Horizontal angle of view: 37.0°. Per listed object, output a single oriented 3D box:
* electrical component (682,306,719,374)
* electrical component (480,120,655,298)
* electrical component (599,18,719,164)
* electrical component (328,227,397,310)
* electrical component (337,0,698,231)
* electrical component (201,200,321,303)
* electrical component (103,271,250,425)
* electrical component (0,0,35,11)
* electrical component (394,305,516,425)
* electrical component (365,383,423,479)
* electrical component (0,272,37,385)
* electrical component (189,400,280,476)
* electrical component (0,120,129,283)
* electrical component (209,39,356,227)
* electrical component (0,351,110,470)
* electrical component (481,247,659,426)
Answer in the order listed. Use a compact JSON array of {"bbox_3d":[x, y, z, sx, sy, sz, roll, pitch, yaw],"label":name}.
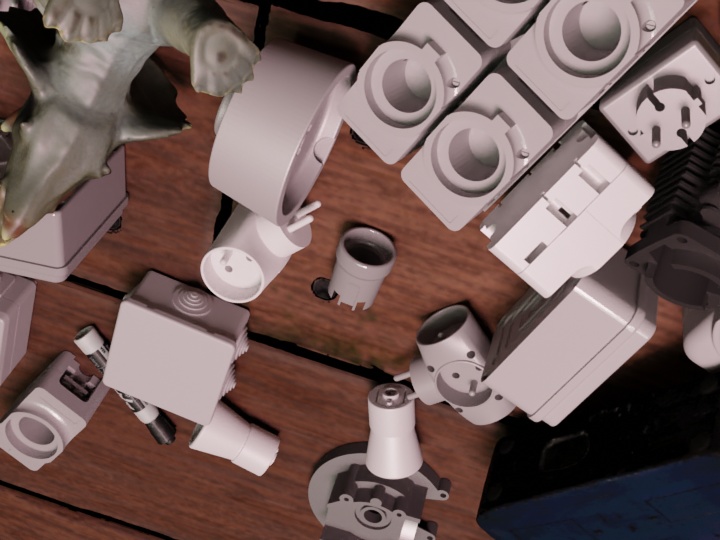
[{"bbox_3d":[0.249,0.024,0.671,0.054,0.059,0.095,33,126,-8],"label":"electrical component"},{"bbox_3d":[0.124,-0.034,0.639,0.056,0.050,0.089,39,105,-15],"label":"electrical component"},{"bbox_3d":[0.174,-0.092,0.601,0.066,0.076,0.047,-35,109,32],"label":"electrical component"},{"bbox_3d":[0.000,0.000,0.737,0.040,0.040,0.046,21,133,1],"label":"electrical component"},{"bbox_3d":[0.082,-0.121,0.599,0.105,0.060,0.186,46,125,4],"label":"electrical component"},{"bbox_3d":[-0.059,-0.024,0.713,0.079,0.077,0.043,-26,113,29],"label":"electrical component"},{"bbox_3d":[-0.137,0.057,0.808,0.100,0.048,0.099,22,127,0],"label":"electrical component"},{"bbox_3d":[-0.236,-0.172,0.685,0.065,0.044,0.044,9,126,15],"label":"electrical component"},{"bbox_3d":[0.062,0.073,0.766,0.079,0.044,0.077,-22,115,28],"label":"electrical component"},{"bbox_3d":[0.025,0.119,0.811,0.044,0.044,0.065,4,120,13],"label":"electrical component"},{"bbox_3d":[-0.295,0.039,0.832,0.062,0.061,0.096,22,127,0],"label":"electrical component"},{"bbox_3d":[-0.097,0.135,0.857,0.065,0.044,0.044,30,126,-11],"label":"electrical component"},{"bbox_3d":[-0.227,-0.050,0.723,0.109,0.108,0.056,12,123,8],"label":"electrical component"},{"bbox_3d":[-0.053,-0.087,0.652,0.060,0.108,0.108,26,127,5],"label":"electrical component"},{"bbox_3d":[-0.256,0.118,0.879,0.050,0.055,0.089,41,124,-13],"label":"electrical component"},{"bbox_3d":[0.138,0.038,0.700,0.057,0.078,0.113,34,126,-5],"label":"electrical component"}]
